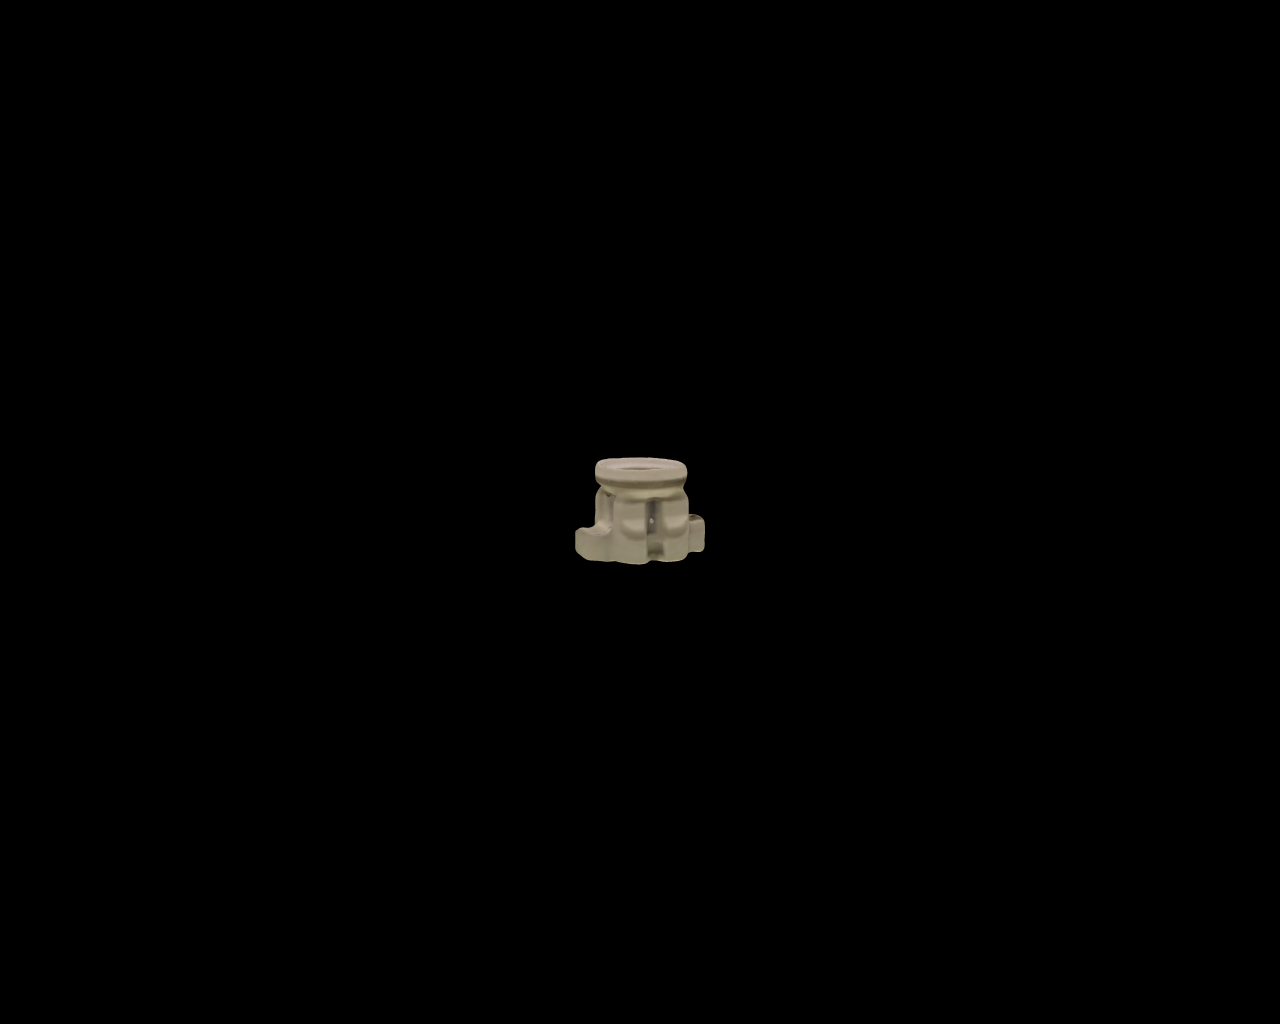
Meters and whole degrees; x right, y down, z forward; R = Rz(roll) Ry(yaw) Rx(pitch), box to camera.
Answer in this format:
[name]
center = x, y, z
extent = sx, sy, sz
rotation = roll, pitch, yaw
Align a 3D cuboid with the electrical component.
[electrical component]
center = 0.001, -0.003, 0.650
extent = 0.078, 0.057, 0.058
rotation = -4, 12, -20
